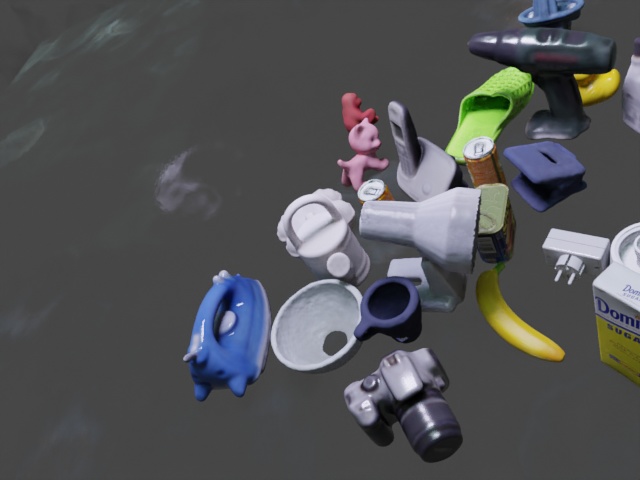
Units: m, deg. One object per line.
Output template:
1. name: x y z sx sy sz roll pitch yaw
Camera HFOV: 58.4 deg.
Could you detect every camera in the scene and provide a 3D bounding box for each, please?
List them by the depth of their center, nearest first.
1. camera: 0.116 0.228 0.767 0.143 0.101 0.136 -31 42 3

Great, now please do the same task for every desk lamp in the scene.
1. desk lamp: 0.158 0.016 0.853 0.202 0.214 0.118 -4 50 30

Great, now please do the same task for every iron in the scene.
1. iron: -0.165 0.140 0.996 0.118 0.142 0.258 -13 46 23

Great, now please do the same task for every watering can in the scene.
1. watering can: 0.011 0.002 0.973 0.101 0.195 0.172 -48 43 -15

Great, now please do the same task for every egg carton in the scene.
1. egg carton: -0.008 -0.031 1.110 0.150 0.070 0.107 -37 42 -3

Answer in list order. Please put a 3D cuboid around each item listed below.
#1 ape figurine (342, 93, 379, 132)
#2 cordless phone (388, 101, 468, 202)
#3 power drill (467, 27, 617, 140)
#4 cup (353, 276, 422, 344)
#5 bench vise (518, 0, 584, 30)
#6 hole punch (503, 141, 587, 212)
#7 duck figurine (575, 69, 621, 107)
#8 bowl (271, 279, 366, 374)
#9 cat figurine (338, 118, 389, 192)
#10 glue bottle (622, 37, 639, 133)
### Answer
1. ape figurine: 0.079 -0.288 1.277 0.076 0.092 0.077 -38 42 -4
2. cordless phone: 0.178 -0.152 1.017 0.094 0.186 0.147 -39 42 -5
3. power drill: 0.383 -0.272 0.981 0.228 0.209 0.076 6 55 36
4. cup: 0.110 0.125 0.871 0.118 0.095 0.091 -43 42 -9
5. bench vise: 0.442 -0.432 1.085 0.121 0.220 0.207 -15 45 21
6. hole punch: 0.368 -0.120 0.938 0.101 0.091 0.108 -31 42 4
7. duck figurine: 0.483 -0.296 1.033 0.104 0.086 0.077 -6 49 28
8. bowl: 0.009 0.151 0.926 0.167 0.075 0.167 -17 44 18
9. cat figurine: 0.081 -0.181 1.157 0.067 0.118 0.128 24 67 44
10. glue bottle: 0.508 -0.243 0.902 0.037 0.174 0.078 -29 42 7
